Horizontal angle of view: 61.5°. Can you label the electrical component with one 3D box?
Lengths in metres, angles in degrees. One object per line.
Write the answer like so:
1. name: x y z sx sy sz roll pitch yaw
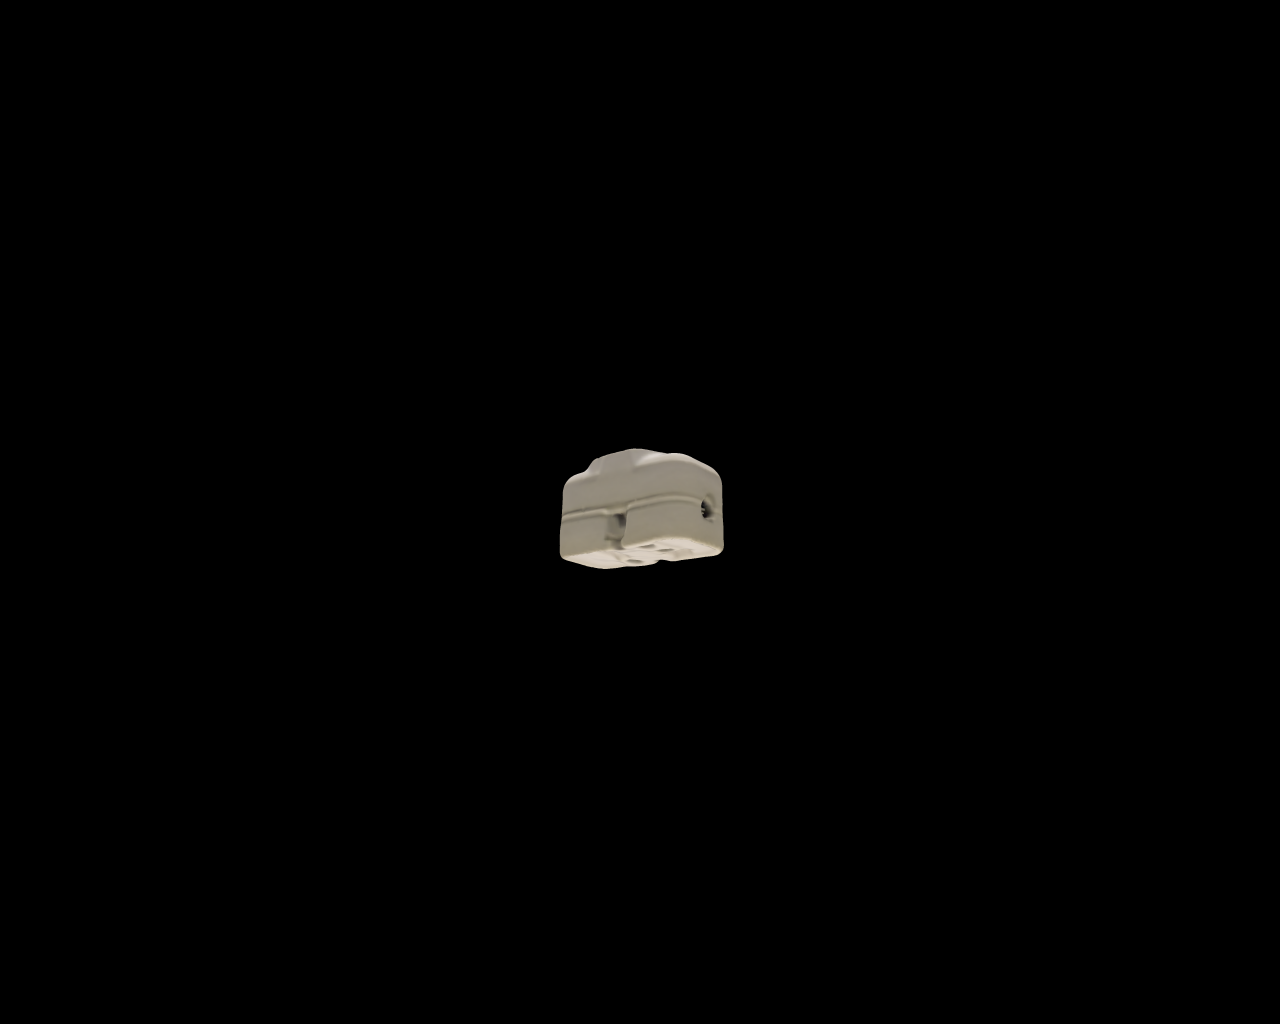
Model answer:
1. electrical component: 0.001 -0.003 0.650 0.095 0.059 0.053 -10 -18 33
